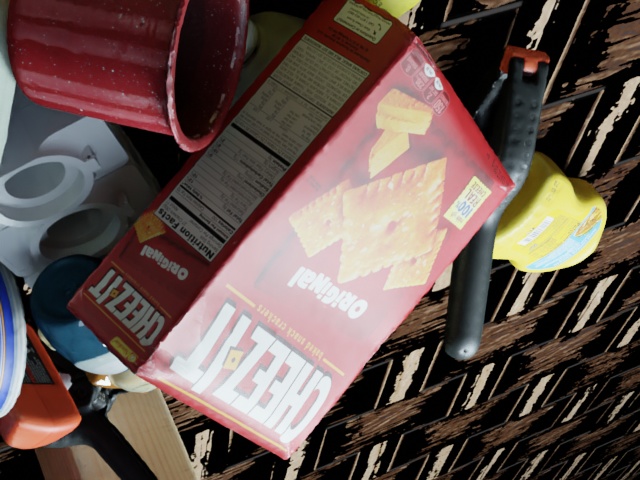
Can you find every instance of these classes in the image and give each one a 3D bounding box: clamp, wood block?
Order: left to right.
[{"bbox_3d":[-0.151,0.103,0.744,0.120,0.172,0.039,-62,161,-25],"label":"clamp"},{"bbox_3d":[-0.145,0.211,0.825,0.090,0.206,0.090,-10,147,-31],"label":"wood block"},{"bbox_3d":[0.108,-0.044,0.757,0.036,0.164,0.210,7,118,-14],"label":"clamp"}]

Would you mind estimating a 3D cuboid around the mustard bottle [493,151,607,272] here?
[{"bbox_3d":[0.195,-0.015,0.921,0.096,0.058,0.191,-45,148,18],"label":"mustard bottle"}]

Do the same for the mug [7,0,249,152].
[{"bbox_3d":[-0.082,-0.099,0.487,0.117,0.081,0.093,-61,160,-53],"label":"mug"}]

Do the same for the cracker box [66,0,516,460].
[{"bbox_3d":[-0.004,0.001,0.576,0.213,0.072,0.164,-51,143,-3],"label":"cracker box"}]

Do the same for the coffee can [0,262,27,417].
[{"bbox_3d":[-0.247,0.056,0.584,0.140,0.103,0.103,-3,143,-40],"label":"coffee can"}]

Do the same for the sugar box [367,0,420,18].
[{"bbox_3d":[0.075,-0.191,0.531,0.176,0.048,0.093,-35,152,14],"label":"sugar box"}]

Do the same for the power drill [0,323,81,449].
[{"bbox_3d":[-0.234,0.158,0.702,0.057,0.185,0.188,11,123,-53],"label":"power drill"}]

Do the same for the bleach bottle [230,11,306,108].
[{"bbox_3d":[-0.005,-0.063,0.654,0.103,0.068,0.250,-33,149,13],"label":"bleach bottle"}]
